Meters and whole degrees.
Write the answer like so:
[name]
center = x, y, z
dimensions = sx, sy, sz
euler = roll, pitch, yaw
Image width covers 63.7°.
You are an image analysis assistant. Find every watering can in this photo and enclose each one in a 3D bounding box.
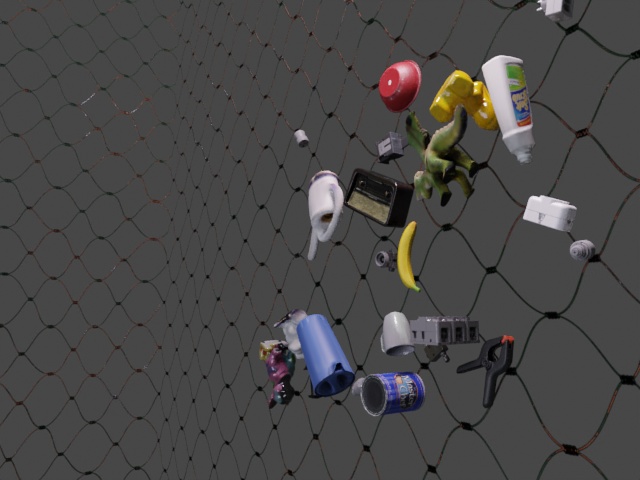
[watering can]
center = 0.005, -0.088, 1.746
dimensions = 0.340, 0.104, 0.229
euler = 122, 148, -55

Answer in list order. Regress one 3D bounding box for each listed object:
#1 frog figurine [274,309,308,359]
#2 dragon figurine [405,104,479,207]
[frog figurine]
center = -0.072, 0.328, 1.803
dimensions = 0.135, 0.124, 0.159
euler = -40, 89, 34
[dragon figurine]
center = 0.277, -0.226, 1.278
dimensions = 0.247, 0.123, 0.400
euler = 53, 164, 37
